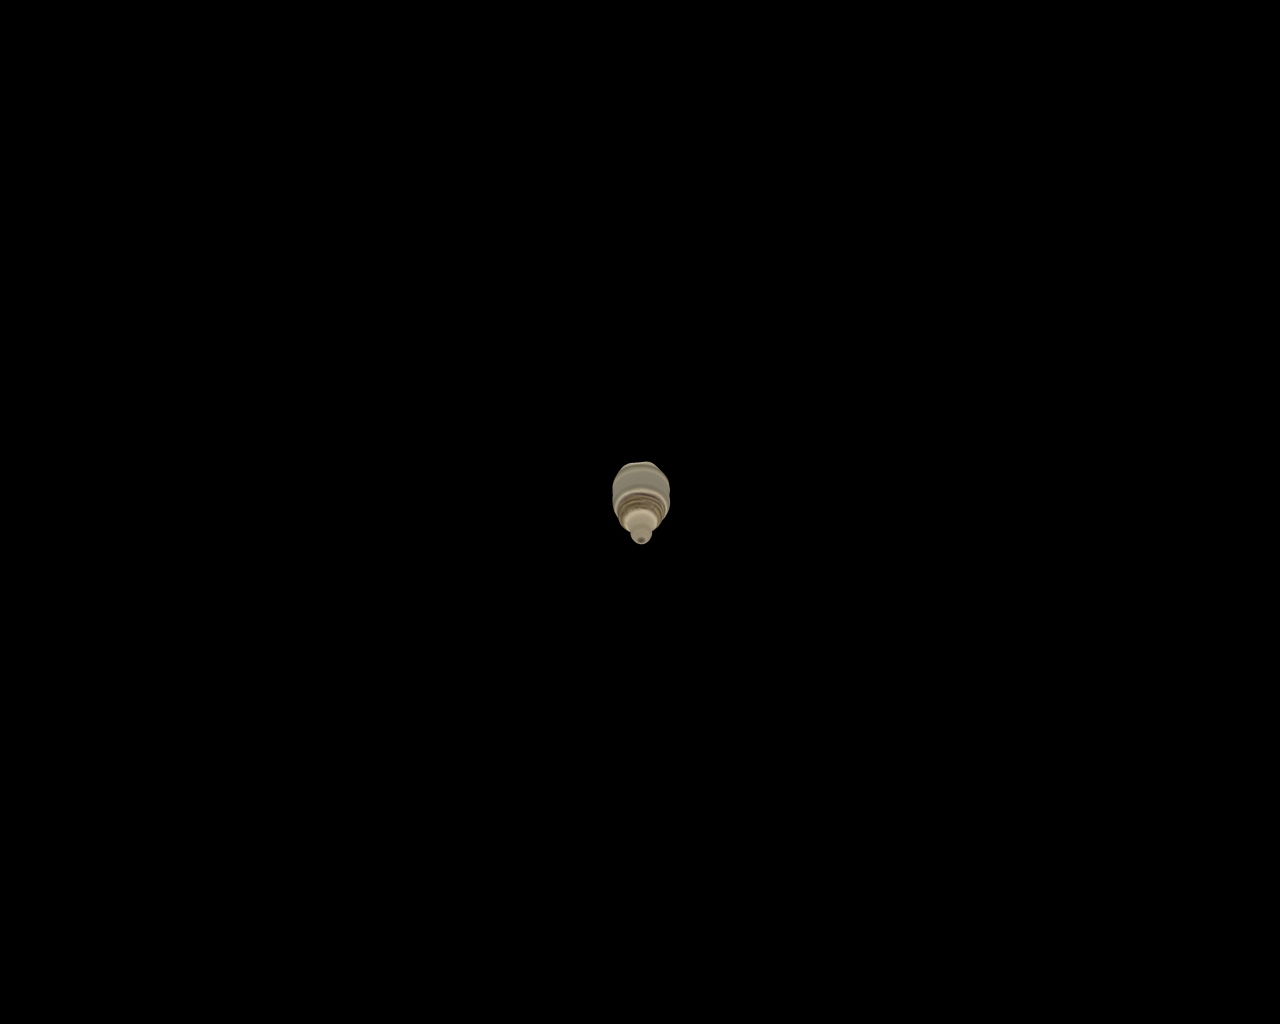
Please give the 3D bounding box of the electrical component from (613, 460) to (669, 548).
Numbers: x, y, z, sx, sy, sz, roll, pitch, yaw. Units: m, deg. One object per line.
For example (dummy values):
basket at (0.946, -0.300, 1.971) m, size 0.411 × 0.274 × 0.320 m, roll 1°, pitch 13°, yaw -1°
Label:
electrical component at (0.001, -0.003, 0.650) m, size 0.035 × 0.035 × 0.061 m, roll 0°, pitch 40°, yaw 0°
